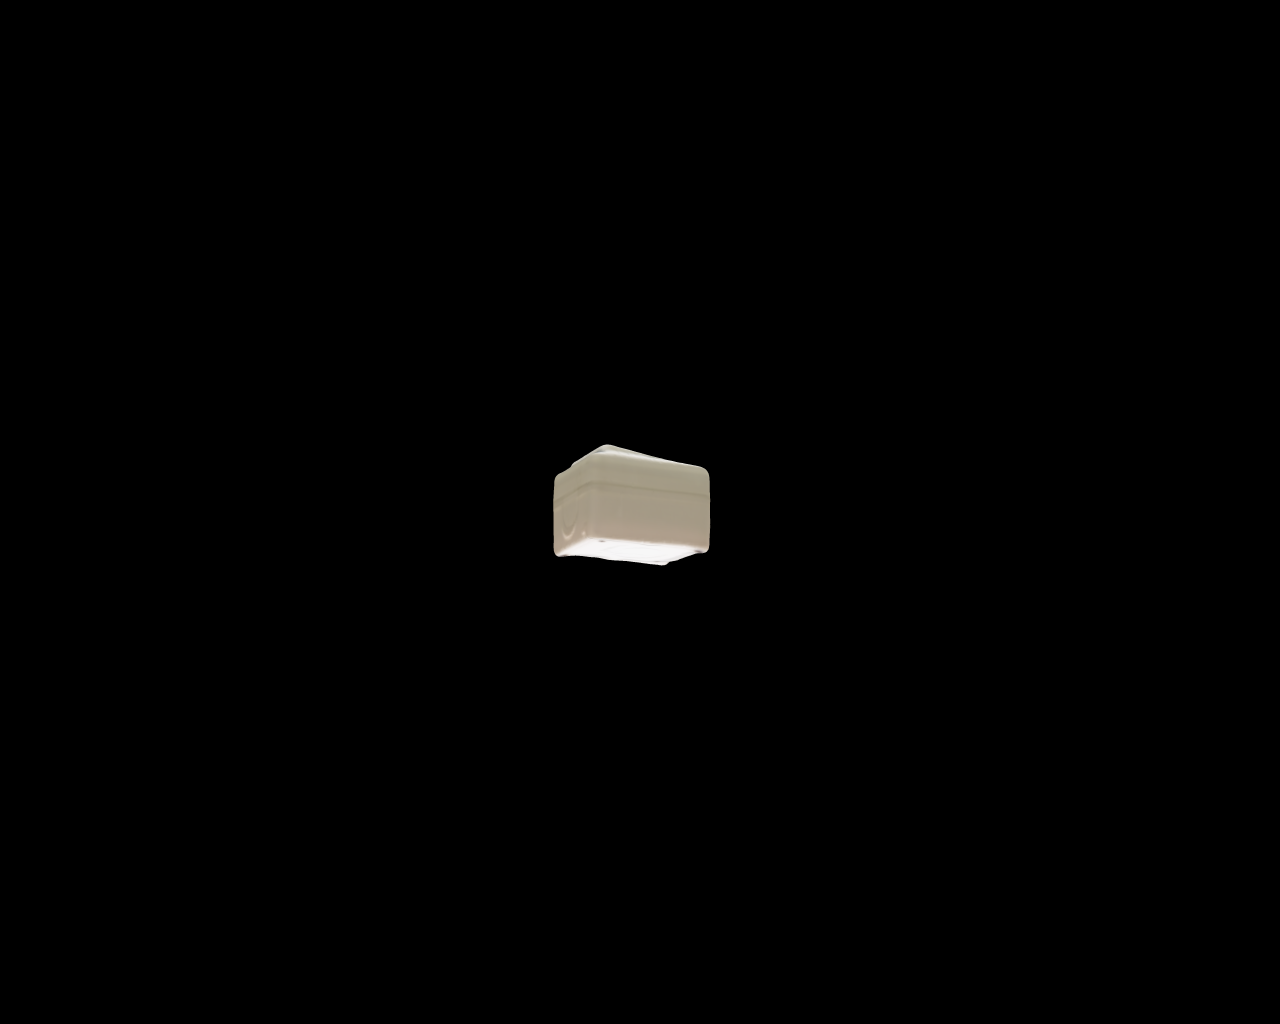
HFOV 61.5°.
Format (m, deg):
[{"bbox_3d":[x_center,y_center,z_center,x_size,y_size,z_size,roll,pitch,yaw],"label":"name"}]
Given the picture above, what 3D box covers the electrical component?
[{"bbox_3d":[0.001,-0.003,0.650,0.096,0.061,0.061,7,-15,-26],"label":"electrical component"}]
